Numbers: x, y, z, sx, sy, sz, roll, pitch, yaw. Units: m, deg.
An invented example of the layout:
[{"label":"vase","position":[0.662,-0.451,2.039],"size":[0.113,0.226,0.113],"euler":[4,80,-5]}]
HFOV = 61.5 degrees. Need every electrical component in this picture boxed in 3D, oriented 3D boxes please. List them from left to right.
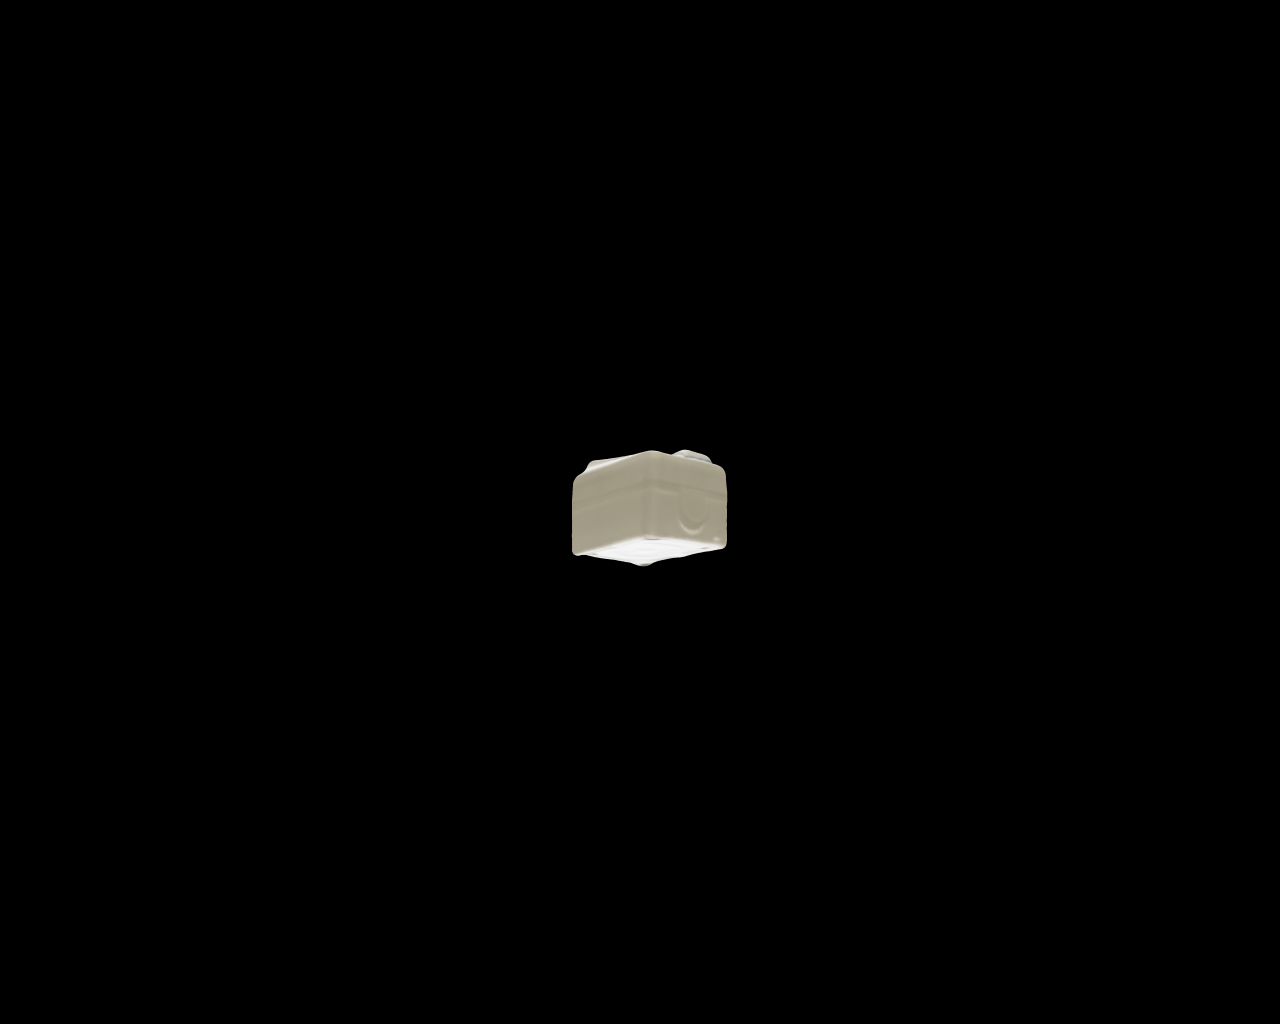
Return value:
[{"label":"electrical component","position":[0.001,-0.003,0.650],"size":[0.062,0.061,0.096],"euler":[11,-17,-38]}]
